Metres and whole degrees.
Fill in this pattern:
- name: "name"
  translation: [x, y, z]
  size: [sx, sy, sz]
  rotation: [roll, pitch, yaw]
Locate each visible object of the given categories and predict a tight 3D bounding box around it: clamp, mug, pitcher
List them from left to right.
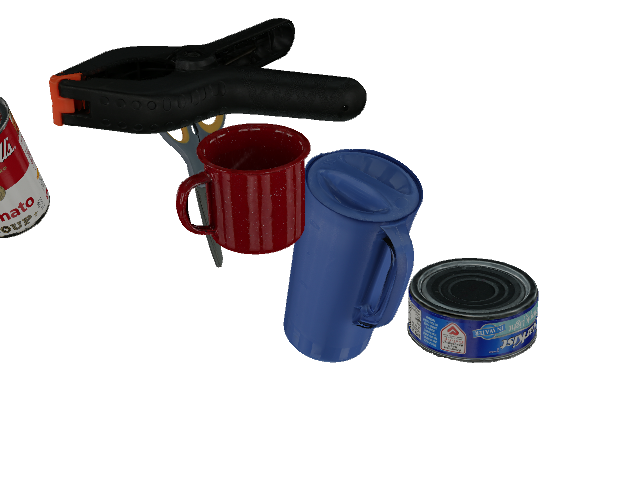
- name: "clamp"
  translation: [-0.070, -0.096, 0.618]
  size: [0.171, 0.039, 0.120]
  rotation: [-4, 26, -14]
- name: "mug"
  translation: [-0.064, -0.038, 0.882]
  size: [0.117, 0.081, 0.093]
  rotation: [-19, 35, -27]
- name: "pitcher"
  translation: [0.032, 0.030, 1.223]
  size: [0.145, 0.243, 0.149]
  rotation: [17, 39, 6]

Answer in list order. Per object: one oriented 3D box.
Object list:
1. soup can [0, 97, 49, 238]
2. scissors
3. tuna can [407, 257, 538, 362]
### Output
- name: "soup can"
  translation: [-0.267, -0.059, 0.863]
  size: [0.068, 0.068, 0.102]
  rotation: [0, -41, 11]
- name: "scissors"
  translation: [-0.118, -0.081, 1.140]
  size: [0.096, 0.202, 0.016]
  rotation: [-33, 13, -35]
- name: "tuna can"
  translation: [0.100, 0.044, 0.702]
  size: [0.086, 0.034, 0.086]
  rotation: [-2, 25, 1]
